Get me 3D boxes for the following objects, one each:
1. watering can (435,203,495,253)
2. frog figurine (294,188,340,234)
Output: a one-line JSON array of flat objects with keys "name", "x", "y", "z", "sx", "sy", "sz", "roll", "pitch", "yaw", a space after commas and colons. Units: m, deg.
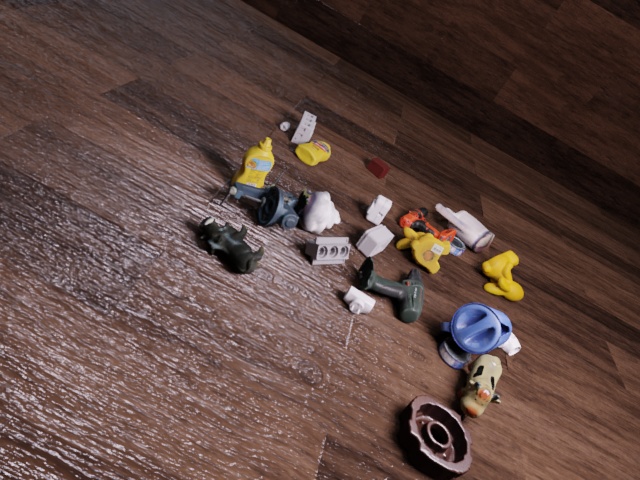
[{"name": "watering can", "x": 0.558, "y": -0.050, "z": 2.001, "sx": 0.227, "sy": 0.103, "sz": 0.346, "roll": 45, "pitch": 15, "yaw": 24}, {"name": "frog figurine", "x": 0.005, "y": -0.081, "z": 1.602, "sx": 0.158, "sy": 0.121, "sz": 0.140, "roll": 26, "pitch": 63, "yaw": -26}]
